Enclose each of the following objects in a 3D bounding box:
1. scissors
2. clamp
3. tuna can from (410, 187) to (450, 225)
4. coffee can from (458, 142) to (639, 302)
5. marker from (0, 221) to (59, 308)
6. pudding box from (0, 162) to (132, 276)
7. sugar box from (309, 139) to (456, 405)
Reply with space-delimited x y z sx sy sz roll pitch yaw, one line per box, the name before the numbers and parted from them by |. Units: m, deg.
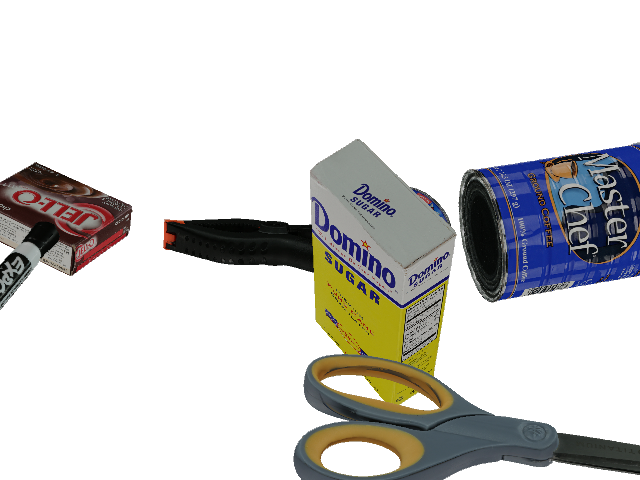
scissors | 0.077 0.094 0.449 0.202 0.016 0.096 16 34 23
clamp | -0.037 0.005 0.948 0.210 0.036 0.164 3 12 -2
tuna can | 0.105 -0.017 1.225 0.086 0.086 0.033 0 35 48
coffee can | 0.188 -0.014 0.814 0.140 0.103 0.103 -9 1 -8
marker | -0.195 0.025 0.658 0.020 0.020 0.121 0 34 19
pudding box | -0.242 -0.021 0.962 0.113 0.039 0.089 22 31 16
sugar box | 0.036 0.027 0.682 0.048 0.093 0.176 -33 -30 -17
